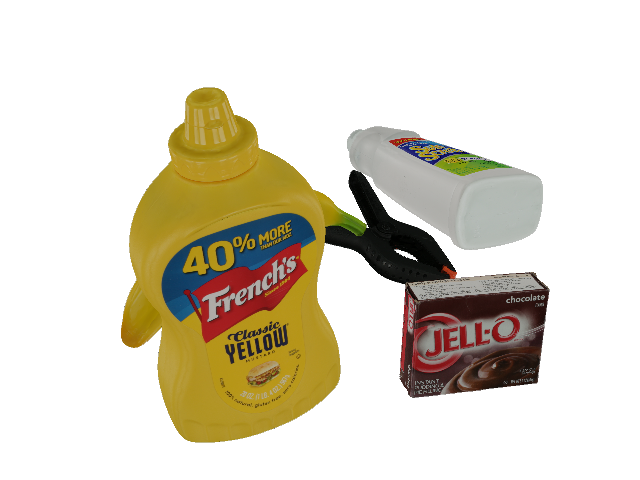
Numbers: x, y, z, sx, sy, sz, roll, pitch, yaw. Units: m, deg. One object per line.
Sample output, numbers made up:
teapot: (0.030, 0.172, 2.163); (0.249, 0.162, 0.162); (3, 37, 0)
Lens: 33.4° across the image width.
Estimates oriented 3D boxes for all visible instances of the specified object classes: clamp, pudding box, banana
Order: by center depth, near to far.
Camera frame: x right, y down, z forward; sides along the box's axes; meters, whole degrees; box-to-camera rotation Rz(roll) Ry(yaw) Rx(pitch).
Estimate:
banana: (-0.069, 0.010, 0.756); (0.198, 0.069, 0.037); (-26, 13, 9)
pudding box: (0.122, 0.075, 0.860); (0.113, 0.090, 0.039); (-6, 28, -13)
clamp: (0.061, -0.001, 1.246); (0.210, 0.036, 0.164); (38, 43, 26)

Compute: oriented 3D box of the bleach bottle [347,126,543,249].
bleach bottle: (0.097, -0.064, 1.037); (0.102, 0.068, 0.251); (-9, 23, -30)

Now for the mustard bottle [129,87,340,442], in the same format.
mustard bottle: (-0.043, 0.012, 0.530); (0.096, 0.191, 0.058); (-17, 38, -15)
